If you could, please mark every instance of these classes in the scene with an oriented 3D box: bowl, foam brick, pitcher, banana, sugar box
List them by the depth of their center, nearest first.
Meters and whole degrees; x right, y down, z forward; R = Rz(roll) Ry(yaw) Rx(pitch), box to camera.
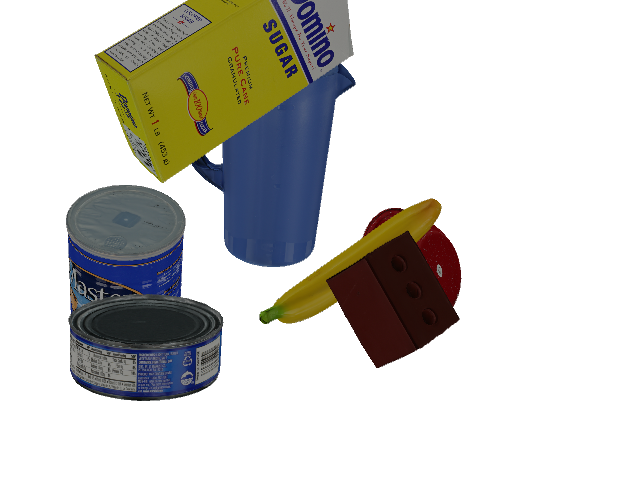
[{"bbox_3d":[-0.058,-0.125,0.719,0.176,0.093,0.048,-35,53,-19],"label":"sugar box"},{"bbox_3d":[0.053,0.044,0.777,0.052,0.078,0.051,-29,-2,-43],"label":"foam brick"},{"bbox_3d":[0.031,0.026,1.010,0.198,0.037,0.069,-35,2,-1],"label":"banana"},{"bbox_3d":[-0.063,-0.097,1.212,0.144,0.243,0.149,-21,38,-40],"label":"pitcher"},{"bbox_3d":[0.115,0.038,1.235,0.055,0.162,0.161,-10,-7,40],"label":"bowl"}]

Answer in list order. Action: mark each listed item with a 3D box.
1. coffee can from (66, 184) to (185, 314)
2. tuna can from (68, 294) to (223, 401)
[{"bbox_3d":[-0.176,0.035,0.969,0.102,0.140,0.103,5,37,-4],"label":"coffee can"},{"bbox_3d":[-0.098,0.059,0.602,0.086,0.034,0.086,3,15,-1],"label":"tuna can"}]
